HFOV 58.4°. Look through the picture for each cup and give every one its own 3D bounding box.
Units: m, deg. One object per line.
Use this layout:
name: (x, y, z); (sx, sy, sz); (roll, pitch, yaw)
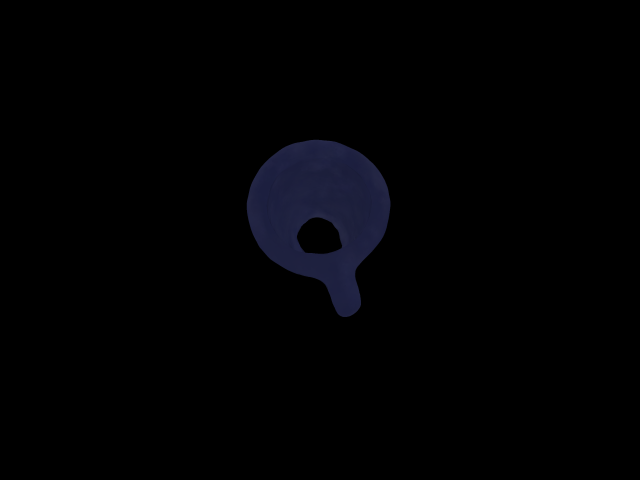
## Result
cup: (0.004, 0.001, 0.400); (0.091, 0.095, 0.117); (-17, 74, -4)
